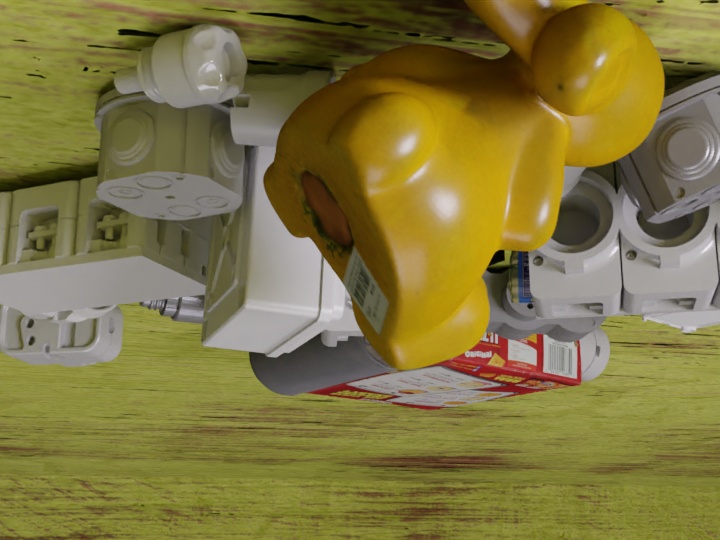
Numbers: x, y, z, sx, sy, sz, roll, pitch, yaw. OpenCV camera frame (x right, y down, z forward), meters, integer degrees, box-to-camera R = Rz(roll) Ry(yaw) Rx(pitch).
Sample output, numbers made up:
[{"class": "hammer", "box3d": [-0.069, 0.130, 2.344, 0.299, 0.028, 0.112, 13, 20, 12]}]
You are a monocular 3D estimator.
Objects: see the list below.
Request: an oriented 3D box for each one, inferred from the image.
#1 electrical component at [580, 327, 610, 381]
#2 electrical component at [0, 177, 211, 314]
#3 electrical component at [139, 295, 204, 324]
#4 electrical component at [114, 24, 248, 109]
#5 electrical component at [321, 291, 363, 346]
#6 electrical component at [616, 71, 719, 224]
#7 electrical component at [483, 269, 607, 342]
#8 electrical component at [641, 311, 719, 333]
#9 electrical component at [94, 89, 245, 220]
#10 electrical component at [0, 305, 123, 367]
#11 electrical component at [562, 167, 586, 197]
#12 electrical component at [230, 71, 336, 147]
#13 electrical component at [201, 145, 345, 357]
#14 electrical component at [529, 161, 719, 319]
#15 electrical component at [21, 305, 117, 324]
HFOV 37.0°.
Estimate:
[{"class": "electrical component", "box3d": [0.200, 0.074, 1.020, 0.047, 0.055, 0.055, 17, 157, -36]}, {"class": "electrical component", "box3d": [-0.174, -0.018, 0.681, 0.150, 0.061, 0.089, -7, 162, 22]}, {"class": "electrical component", "box3d": [-0.146, 0.021, 0.856, 0.078, 0.040, 0.040, 7, 163, -23]}, {"class": "electrical component", "box3d": [-0.083, -0.089, 0.484, 0.061, 0.035, 0.035, -5, 163, 27]}, {"class": "electrical component", "box3d": [0.000, 0.000, 0.695, 0.050, 0.089, 0.055, 1, 164, -3]}, {"class": "electrical component", "box3d": [0.163, -0.060, 0.524, 0.080, 0.051, 0.080, -21, 170, -4]}, {"class": "electrical component", "box3d": [0.128, 0.022, 0.840, 0.138, 0.052, 0.073, 2, 164, -6]}, {"class": "electrical component", "box3d": [0.243, 0.006, 0.766, 0.062, 0.061, 0.096, 14, 158, -40]}, {"class": "electrical component", "box3d": [-0.096, -0.061, 0.553, 0.080, 0.051, 0.080, 0, 164, 0]}, {"class": "electrical component", "box3d": [-0.260, 0.053, 0.942, 0.095, 0.053, 0.059, -3, 164, 10]}, {"class": "electrical component", "box3d": [0.104, -0.063, 0.568, 0.040, 0.040, 0.046, 4, 159, -13]}, {"class": "electrical component", "box3d": [-0.036, -0.077, 0.520, 0.046, 0.040, 0.040, 3, 164, 6]}, {"class": "electrical component", "box3d": [-0.050, -0.015, 0.612, 0.056, 0.108, 0.109, 8, 162, -19]}, {"class": "electrical component", "box3d": [0.171, -0.025, 0.607, 0.150, 0.089, 0.061, -3, 163, 12]}, {"class": "electrical component", "box3d": [-0.209, 0.008, 0.782, 0.057, 0.058, 0.078, -8, 162, 35]}]
